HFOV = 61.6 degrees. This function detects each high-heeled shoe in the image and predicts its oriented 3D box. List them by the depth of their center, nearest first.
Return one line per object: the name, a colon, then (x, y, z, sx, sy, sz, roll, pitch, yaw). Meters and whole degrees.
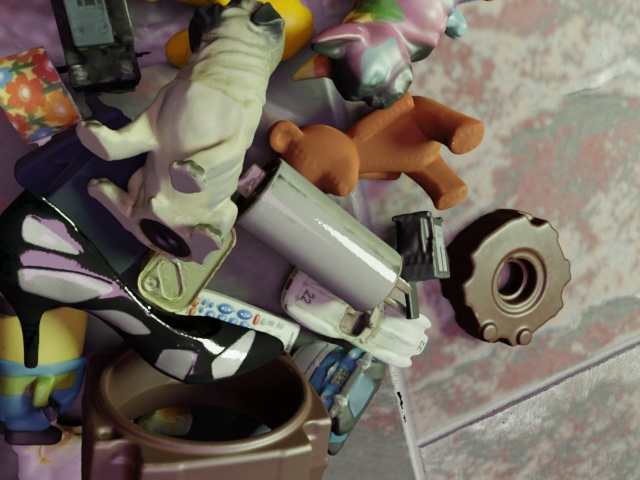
high-heeled shoe: (-0.138, 0.040, 0.452, 0.249, 0.086, 0.145, 4, 102, -29)

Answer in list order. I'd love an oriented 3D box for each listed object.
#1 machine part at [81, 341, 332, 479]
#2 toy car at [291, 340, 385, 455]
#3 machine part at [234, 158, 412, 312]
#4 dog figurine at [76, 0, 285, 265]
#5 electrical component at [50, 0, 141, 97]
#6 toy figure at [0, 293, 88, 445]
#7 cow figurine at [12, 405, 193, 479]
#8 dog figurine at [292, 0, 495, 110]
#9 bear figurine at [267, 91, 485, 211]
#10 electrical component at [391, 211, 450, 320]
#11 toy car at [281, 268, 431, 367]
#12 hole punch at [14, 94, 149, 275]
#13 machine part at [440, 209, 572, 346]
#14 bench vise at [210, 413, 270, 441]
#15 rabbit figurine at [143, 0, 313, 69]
machine part: (-0.105, 0.162, 0.484, 0.201, 0.202, 0.087, 3, 105, -24)
toy car: (0.007, 0.164, 0.602, 0.103, 0.161, 0.109, 30, 68, 16)
machine part: (-0.001, -0.002, 0.540, 0.243, 0.079, 0.079, 36, 86, -22)
dog figurine: (-0.089, -0.090, 0.456, 0.121, 0.172, 0.190, 29, 56, 0)
electrical component: (-0.194, -0.185, 0.456, 0.058, 0.134, 0.114, -16, 103, -18)
toy figure: (-0.251, 0.091, 0.477, 0.082, 0.089, 0.180, 13, 92, 12)
cow figurine: (-0.217, 0.219, 0.555, 0.167, 0.068, 0.098, -1, 103, -18)
dog figurine: (0.059, -0.234, 0.529, 0.219, 0.108, 0.191, -31, 93, -20)
bear figurine: (0.051, -0.084, 0.568, 0.196, 0.132, 0.120, -21, 140, -23)
electrical component: (0.117, 0.030, 0.615, 0.074, 0.048, 0.119, 16, 67, -62)
toy car: (0.048, 0.090, 0.635, 0.201, 0.056, 0.073, 28, 89, -22)
hole punch: (-0.191, -0.042, 0.486, 0.116, 0.092, 0.142, -37, 136, -9)
machine part: (0.245, 0.049, 0.700, 0.179, 0.056, 0.179, -3, 99, -20)
bench vise: (-0.112, 0.300, 0.557, 0.129, 0.224, 0.240, 9, 119, 22)
rabbit figurine: (-0.081, -0.226, 0.504, 0.173, 0.122, 0.162, 33, 90, -38)
